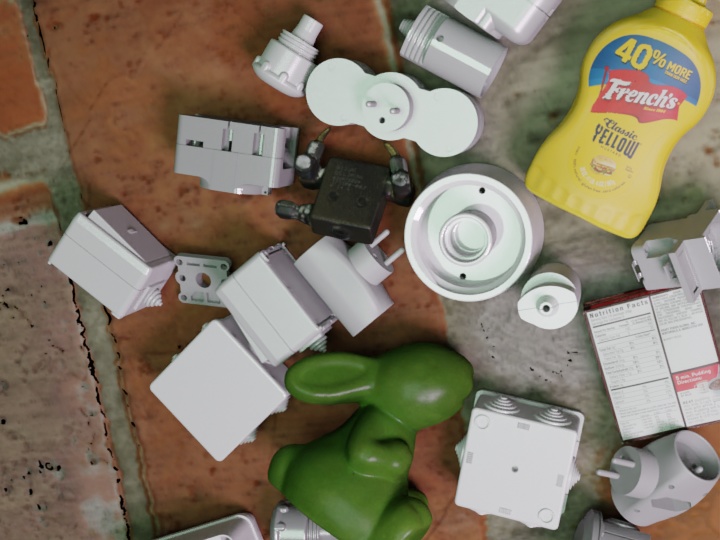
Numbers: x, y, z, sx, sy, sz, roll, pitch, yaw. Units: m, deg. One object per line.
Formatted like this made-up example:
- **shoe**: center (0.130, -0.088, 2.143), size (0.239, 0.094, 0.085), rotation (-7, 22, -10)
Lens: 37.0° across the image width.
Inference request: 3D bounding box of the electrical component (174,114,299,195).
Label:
- **electrical component**: center (-0.101, -0.093, 0.876), size (0.089, 0.050, 0.055), rotation (10, 101, 13)

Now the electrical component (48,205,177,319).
- **electrical component**: center (-0.200, -0.007, 0.909), size (0.096, 0.062, 0.061), rotation (37, 106, 6)

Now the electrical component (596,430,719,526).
- **electrical component**: center (0.216, 0.155, 0.813), size (0.079, 0.043, 0.077), rotation (16, 137, -23)

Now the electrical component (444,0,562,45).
- **electrical component**: center (0.099, -0.213, 0.803), size (0.095, 0.054, 0.059), rotation (38, 106, 6)

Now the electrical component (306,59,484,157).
- **electrical component**: center (0.024, -0.125, 0.827), size (0.138, 0.074, 0.052), rotation (18, 103, 11)

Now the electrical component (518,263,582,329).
- **electrical component**: center (0.145, 0.022, 0.816), size (0.043, 0.081, 0.043), rotation (2, 99, 14)

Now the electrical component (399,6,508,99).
- **electrical component**: center (0.067, -0.170, 0.824), size (0.081, 0.043, 0.043), rotation (30, 105, 8)

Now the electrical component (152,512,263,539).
- **electrical component**: center (-0.137, 0.266, 0.939), size (0.113, 0.057, 0.078), rotation (-20, 93, 16)

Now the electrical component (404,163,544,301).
- **electrical component**: center (0.086, -0.027, 0.833), size (0.108, 0.060, 0.108), rotation (2, 99, 14)

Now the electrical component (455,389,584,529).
- **electrical component**: center (0.126, 0.151, 0.858), size (0.100, 0.048, 0.099), rotation (12, 102, 12)

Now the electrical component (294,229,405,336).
- **electrical component**: center (0.000, 0.000, 0.869), size (0.079, 0.043, 0.077), rotation (-40, 88, 16)

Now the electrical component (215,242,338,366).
- **electrical component**: center (-0.065, 0.035, 0.881), size (0.061, 0.062, 0.096), rotation (-39, 88, 17)

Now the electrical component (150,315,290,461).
- **electrical component**: center (-0.113, 0.097, 0.910), size (0.099, 0.048, 0.100), rotation (46, 106, 3)

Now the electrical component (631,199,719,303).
- **electrical component**: center (0.239, -0.013, 0.791), size (0.064, 0.081, 0.042), rotation (-10, 113, 43)

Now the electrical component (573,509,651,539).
- **electrical component**: center (0.192, 0.231, 0.839), size (0.051, 0.080, 0.080), rotation (15, 102, 6)

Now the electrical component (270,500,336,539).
- **electrical component**: center (-0.044, 0.221, 0.916), size (0.062, 0.048, 0.048), rotation (0, 99, 8)

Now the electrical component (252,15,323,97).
- **electrical component**: center (-0.053, -0.172, 0.855), size (0.048, 0.048, 0.062), rotation (33, 99, 7)
